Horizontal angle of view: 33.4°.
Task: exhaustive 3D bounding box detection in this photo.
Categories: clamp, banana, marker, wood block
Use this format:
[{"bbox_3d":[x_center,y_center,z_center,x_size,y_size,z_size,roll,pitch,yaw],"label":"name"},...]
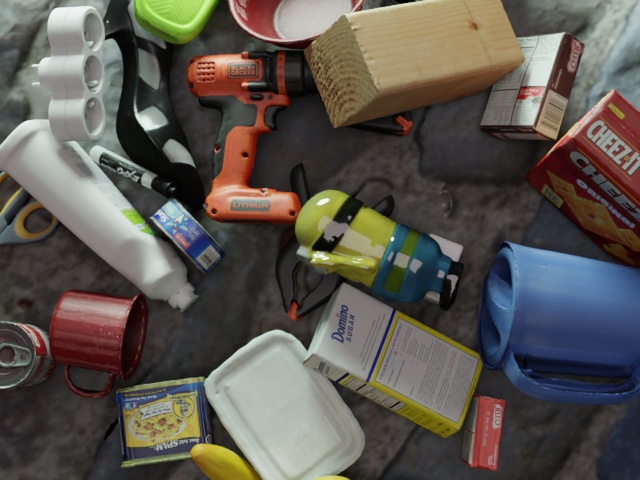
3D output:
[{"bbox_3d":[-0.008,0.001,1.168,0.120,0.039,0.171,29,84,17],"label":"clamp"},{"bbox_3d":[-0.067,0.282,1.117,0.037,0.069,0.198,-27,100,21],"label":"banana"},{"bbox_3d":[-0.202,-0.074,1.161,0.121,0.020,0.020,26,84,28],"label":"marker"},{"bbox_3d":[0.028,-0.200,1.188,0.210,0.036,0.164,37,86,8],"label":"clamp"},{"bbox_3d":[0.100,-0.191,1.113,0.205,0.090,0.091,-17,82,-33],"label":"wood block"}]

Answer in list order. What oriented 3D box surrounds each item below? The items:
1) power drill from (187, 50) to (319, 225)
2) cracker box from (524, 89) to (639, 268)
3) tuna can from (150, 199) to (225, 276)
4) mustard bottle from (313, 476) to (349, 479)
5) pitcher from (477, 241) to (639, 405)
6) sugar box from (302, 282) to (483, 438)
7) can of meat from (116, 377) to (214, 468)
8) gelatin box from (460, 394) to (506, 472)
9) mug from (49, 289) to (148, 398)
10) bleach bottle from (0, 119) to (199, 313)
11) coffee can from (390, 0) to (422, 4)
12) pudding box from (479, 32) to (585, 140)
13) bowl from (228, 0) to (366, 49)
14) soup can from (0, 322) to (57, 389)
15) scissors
[{"bbox_3d":[-0.053,-0.111,1.144,0.184,0.057,0.187,0,84,9],"label":"power drill"},{"bbox_3d":[0.307,-0.050,1.081,0.164,0.214,0.072,42,85,4],"label":"cracker box"},{"bbox_3d":[-0.141,-0.004,1.145,0.033,0.086,0.086,-44,86,-6],"label":"tuna can"},{"bbox_3d":[0.021,0.290,1.089,0.191,0.058,0.096,11,102,-24],"label":"mustard bottle"},{"bbox_3d":[0.292,0.091,1.101,0.242,0.145,0.149,8,91,-6],"label":"pitcher"},{"bbox_3d":[0.078,0.127,1.122,0.176,0.048,0.093,28,60,-5],"label":"sugar box"},{"bbox_3d":[-0.165,0.194,1.139,0.102,0.057,0.084,-8,82,-1],"label":"can of meat"},{"bbox_3d":[0.171,0.200,1.119,0.030,0.089,0.073,8,84,1],"label":"gelatin box"},{"bbox_3d":[-0.238,0.109,1.132,0.081,0.093,0.117,8,81,6],"label":"mug"},{"bbox_3d":[-0.228,-0.019,1.138,0.251,0.102,0.068,45,101,4],"label":"bleach bottle"},{"bbox_3d":[0.121,-0.334,1.168,0.140,0.103,0.103,-44,86,-4],"label":"coffee can"},{"bbox_3d":[0.228,-0.166,1.156,0.039,0.090,0.113,24,83,-32],"label":"pudding box"},{"bbox_3d":[-0.014,-0.260,1.144,0.162,0.055,0.162,-7,60,13],"label":"bowl"},{"bbox_3d":[-0.320,0.121,1.124,0.068,0.102,0.068,0,84,0],"label":"soup can"},{"bbox_3d":[-0.359,0.015,1.179,0.096,0.016,0.202,26,85,3],"label":"scissors"}]
